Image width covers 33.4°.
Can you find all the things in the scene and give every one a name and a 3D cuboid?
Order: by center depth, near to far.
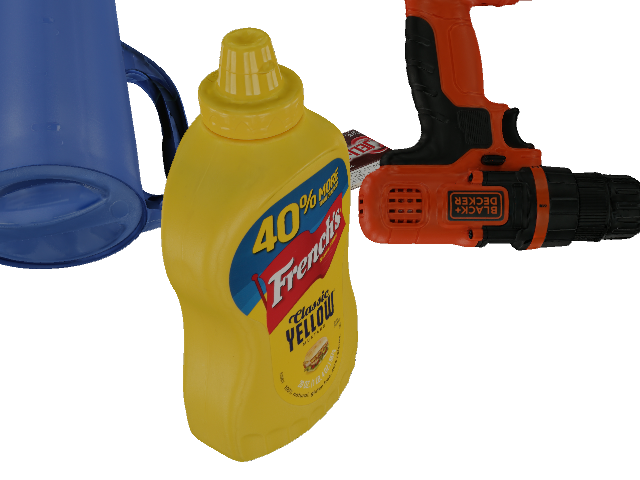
[{"bbox_3d":[-0.024,0.000,0.456,0.058,0.192,0.096,25,46,31],"label":"mustard bottle"},{"bbox_3d":[0.115,-0.088,0.653,0.184,0.187,0.057,0,-1,-7],"label":"power drill"},{"bbox_3d":[-0.189,-0.110,0.774,0.145,0.243,0.149,-19,-31,17],"label":"pitcher"},{"bbox_3d":[0.036,-0.110,1.491,0.113,0.039,0.090,-26,41,-33],"label":"pudding box"}]
